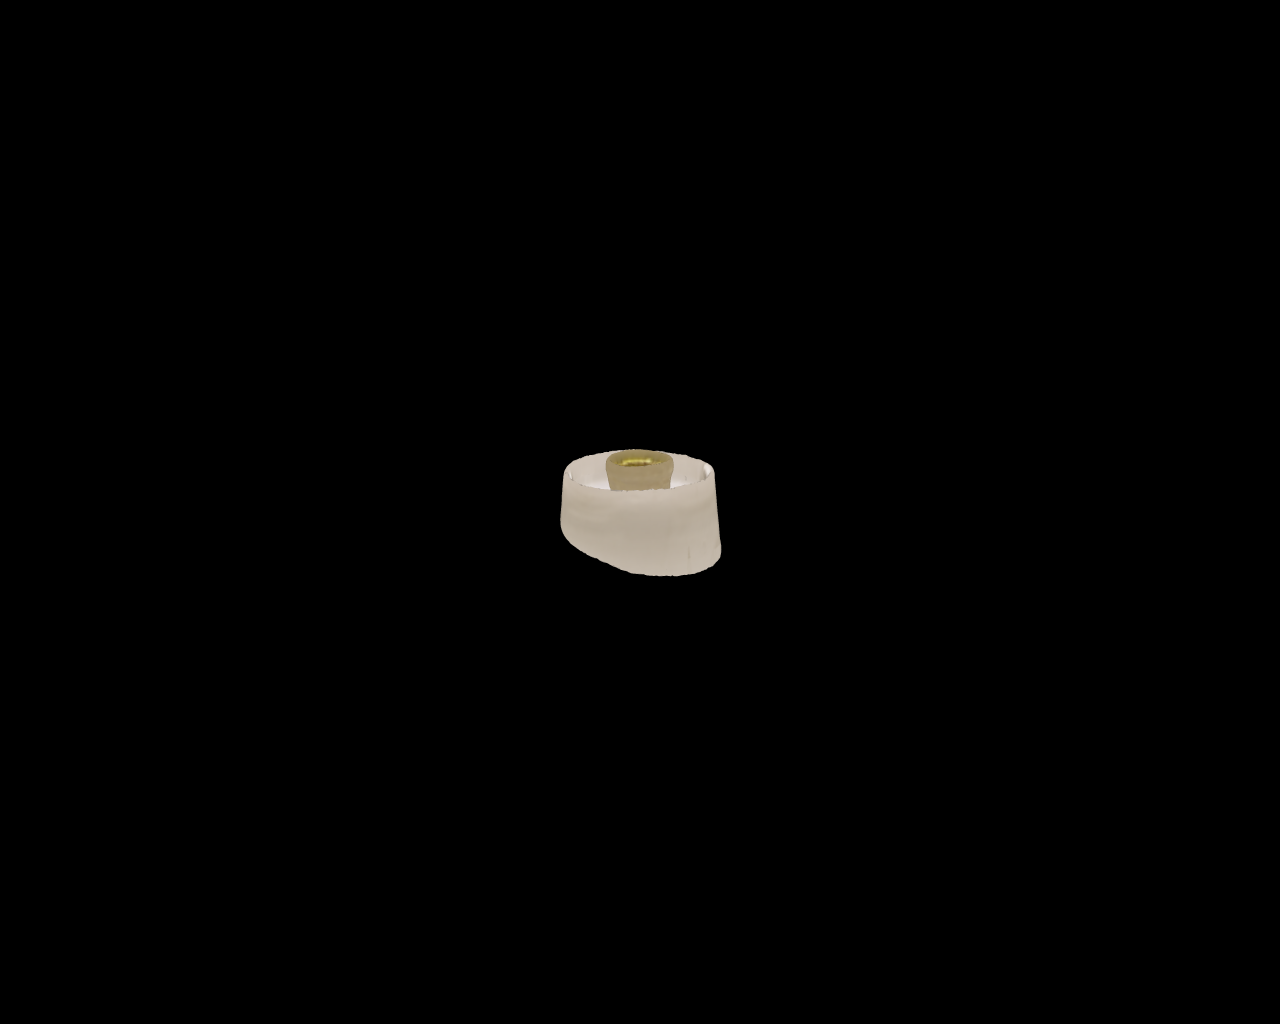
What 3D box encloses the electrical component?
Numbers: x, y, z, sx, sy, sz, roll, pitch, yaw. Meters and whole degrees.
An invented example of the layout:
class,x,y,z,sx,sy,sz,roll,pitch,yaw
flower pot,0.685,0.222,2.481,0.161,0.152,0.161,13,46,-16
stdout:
class,x,y,z,sx,sy,sz,roll,pitch,yaw
electrical component,0.001,-0.003,0.650,0.099,0.064,0.099,0,18,0
